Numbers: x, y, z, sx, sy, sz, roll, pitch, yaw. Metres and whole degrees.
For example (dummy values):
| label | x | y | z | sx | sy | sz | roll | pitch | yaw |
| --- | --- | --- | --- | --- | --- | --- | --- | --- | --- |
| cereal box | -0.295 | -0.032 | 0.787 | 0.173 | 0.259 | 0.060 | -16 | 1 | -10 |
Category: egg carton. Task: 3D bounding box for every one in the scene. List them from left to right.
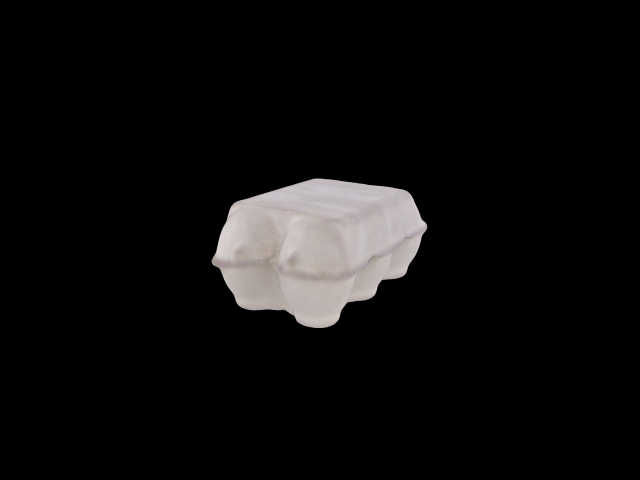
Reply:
| label | x | y | z | sx | sy | sz | roll | pitch | yaw |
| --- | --- | --- | --- | --- | --- | --- | --- | --- | --- |
| egg carton | 0.004 | 0.001 | 0.400 | 0.107 | 0.069 | 0.151 | 11 | 21 | 30 |
